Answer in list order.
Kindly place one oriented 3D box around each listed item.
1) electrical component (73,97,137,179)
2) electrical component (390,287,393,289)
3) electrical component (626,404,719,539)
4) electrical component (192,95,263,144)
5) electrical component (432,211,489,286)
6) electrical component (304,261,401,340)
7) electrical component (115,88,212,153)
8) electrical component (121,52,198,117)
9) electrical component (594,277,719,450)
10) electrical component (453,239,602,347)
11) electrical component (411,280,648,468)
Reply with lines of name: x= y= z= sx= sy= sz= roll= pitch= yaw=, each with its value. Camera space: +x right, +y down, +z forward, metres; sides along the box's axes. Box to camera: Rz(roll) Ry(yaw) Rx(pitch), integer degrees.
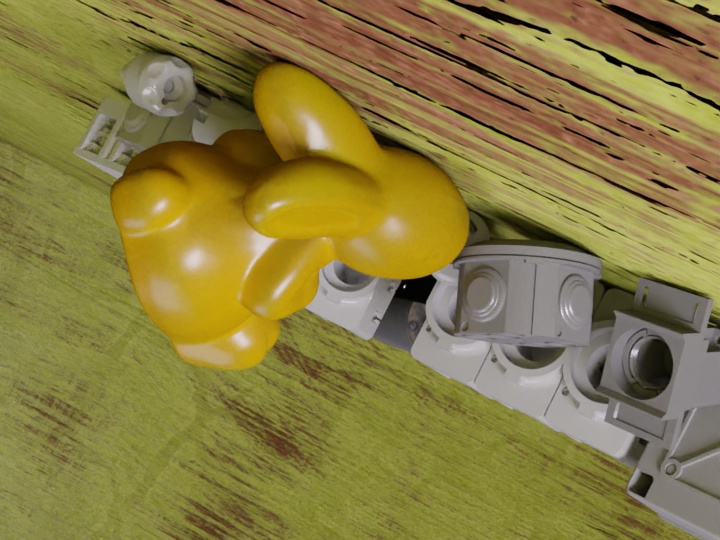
electrical component: x=-0.146 y=-0.086 z=0.859 sx=0.150 sy=0.061 sz=0.089 roll=23 pitch=173 yaw=44
electrical component: x=0.002 y=-0.003 z=0.946 sx=0.078 sy=0.058 sz=0.057 roll=4 pitch=-175 yaw=-33
electrical component: x=0.219 y=0.101 z=0.579 sx=0.056 sy=0.108 sz=0.109 roll=34 pitch=172 yaw=-38
electrical component: x=-0.073 y=-0.082 z=0.652 sx=0.046 sy=0.040 sz=0.040 roll=30 pitch=177 yaw=27
electrical component: x=0.059 y=-0.014 z=0.647 sx=0.040 sy=0.040 sz=0.046 roll=27 pitch=170 yaw=7
electrical component: x=0.000 y=0.000 z=0.812 sx=0.050 sy=0.089 sz=0.056 roll=26 pitch=175 yaw=18
electrical component: x=-0.116 y=-0.091 z=0.707 sx=0.080 sy=0.051 sz=0.080 roll=27 pitch=175 yaw=2
electrical component: x=-0.123 y=-0.111 z=0.634 sx=0.035 sy=0.035 sz=0.061 roll=31 pitch=176 yaw=-41
electrical component: x=0.163 y=0.048 z=0.565 sx=0.064 sy=0.081 sz=0.042 roll=1 pitch=-164 yaw=-44
electrical component: x=0.090 y=0.014 z=0.586 sx=0.080 sy=0.051 sz=0.080 roll=5 pitch=172 yaw=1
electrical component: x=0.118 y=0.047 z=0.665 sx=0.150 sy=0.089 sz=0.062 roll=24 pitch=174 yaw=34
